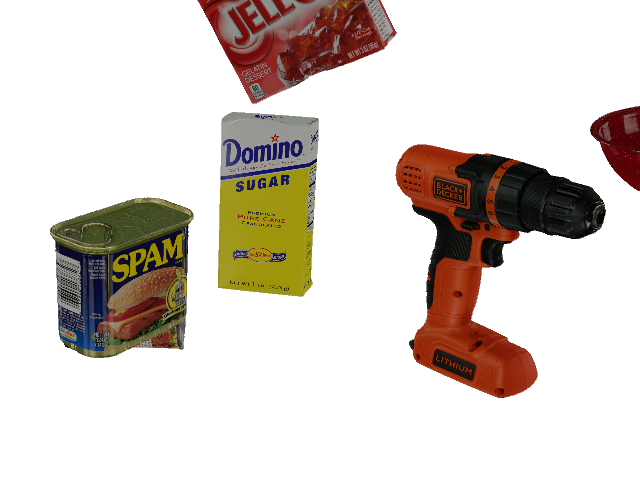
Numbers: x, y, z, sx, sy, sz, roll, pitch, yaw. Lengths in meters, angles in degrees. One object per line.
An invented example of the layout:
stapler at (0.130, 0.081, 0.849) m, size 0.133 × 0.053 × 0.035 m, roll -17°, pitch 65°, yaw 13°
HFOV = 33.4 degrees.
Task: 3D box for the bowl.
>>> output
bowl at (0.329, -0.079, 0.974) m, size 0.162 × 0.055 × 0.162 m, roll -5°, pitch 22°, yaw 2°

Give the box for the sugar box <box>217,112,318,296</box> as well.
sugar box at (-0.053, -0.037, 1.068) m, size 0.093 × 0.176 × 0.048 m, roll 5°, pitch 16°, yaw 11°

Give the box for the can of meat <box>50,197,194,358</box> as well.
can of meat at (-0.138, 0.025, 0.750) m, size 0.058 × 0.084 × 0.101 m, roll 19°, pitch 26°, yaw 32°

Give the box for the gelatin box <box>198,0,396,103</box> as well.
gelatin box at (-0.015, -0.124, 0.575) m, size 0.089 × 0.073 × 0.030 m, roll -18°, pitch 20°, yaw 28°

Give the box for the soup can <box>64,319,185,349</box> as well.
soup can at (-0.172, 0.062, 0.939) m, size 0.102 × 0.068 × 0.068 m, roll 0°, pitch 0°, yaw -3°

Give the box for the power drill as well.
power drill at (0.137, 0.025, 0.842) m, size 0.057 × 0.188 × 0.185 m, roll -17°, pitch 26°, yaw -39°
